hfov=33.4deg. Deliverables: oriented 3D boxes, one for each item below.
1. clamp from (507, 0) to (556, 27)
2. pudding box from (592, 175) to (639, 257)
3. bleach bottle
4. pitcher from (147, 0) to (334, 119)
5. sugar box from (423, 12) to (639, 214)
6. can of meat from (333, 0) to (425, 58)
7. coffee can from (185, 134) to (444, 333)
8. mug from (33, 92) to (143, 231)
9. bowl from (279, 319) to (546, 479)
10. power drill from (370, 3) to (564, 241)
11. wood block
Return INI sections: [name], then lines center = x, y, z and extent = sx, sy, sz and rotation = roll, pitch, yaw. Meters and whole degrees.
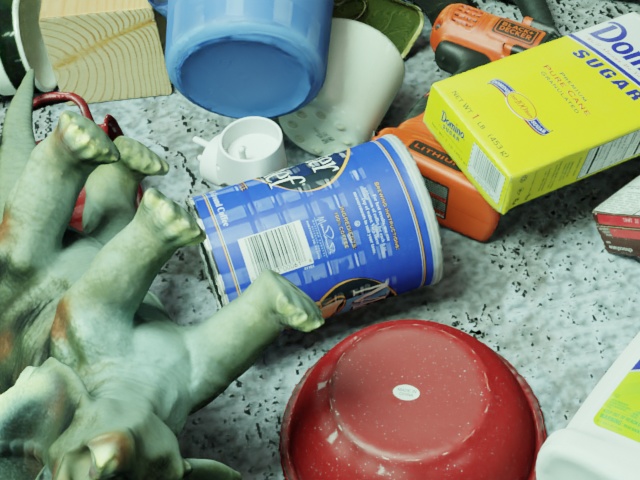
[clamp]
center = 0.174, -0.214, 0.891
extent = 0.172, 0.039, 0.120
rotation = 32, 54, 33
[pudding box]
center = 0.250, -0.029, 0.698
extent = 0.113, 0.039, 0.090
rotation = -36, 21, -20
[bleach bottle]
center = 0.231, 0.068, 0.631
extent = 0.103, 0.068, 0.250
rotation = 25, 54, 27
[pitcher]
center = -0.055, -0.209, 0.766
extent = 0.145, 0.149, 0.243
rotation = 8, 61, -11
[sugar box]
center = 0.169, -0.089, 0.716
extent = 0.176, 0.048, 0.093
rotation = -24, 60, -18
[can of meat]
center = 0.020, -0.192, 0.855
extent = 0.101, 0.057, 0.084
rotation = 10, 34, -38
[coffee can]
center = -0.005, 0.001, 0.687
extent = 0.140, 0.103, 0.103
rotation = -18, 50, -8
[mug]
center = -0.176, -0.044, 0.743
extent = 0.081, 0.117, 0.093
rotation = -14, 11, 1
[bowl]
center = 0.053, 0.102, 0.626
extent = 0.162, 0.055, 0.162
rotation = -4, 50, 4
[power drill]
center = 0.135, -0.086, 0.777
extent = 0.185, 0.057, 0.187
rotation = 25, 55, 22
[wood block]
center = -0.175, -0.220, 0.903
extent = 0.091, 0.090, 0.206
rotation = -6, 49, 1
